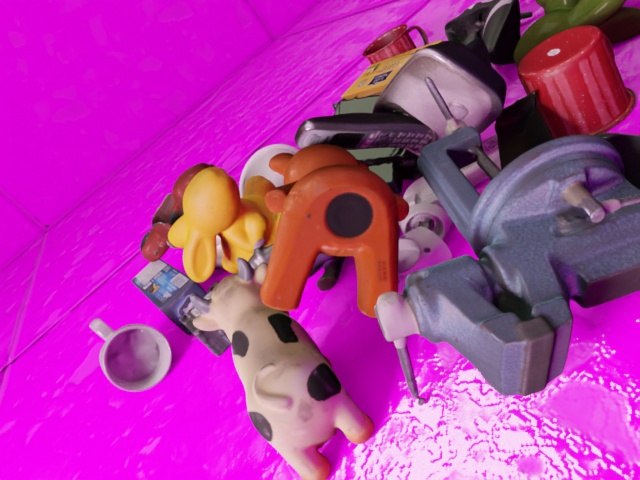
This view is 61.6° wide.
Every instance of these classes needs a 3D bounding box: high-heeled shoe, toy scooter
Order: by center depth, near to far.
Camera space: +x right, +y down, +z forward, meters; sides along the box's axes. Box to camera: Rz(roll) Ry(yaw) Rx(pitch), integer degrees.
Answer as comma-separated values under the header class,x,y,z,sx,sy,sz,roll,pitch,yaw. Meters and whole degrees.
class,x,y,z,sx,sy,sz,roll,pitch,yaw
high-heeled shoe,0.224,-0.304,0.792,0.145,0.086,0.249,2,28,32
toy scooter,-0.207,-0.039,0.822,0.184,0.075,0.135,-55,23,-7

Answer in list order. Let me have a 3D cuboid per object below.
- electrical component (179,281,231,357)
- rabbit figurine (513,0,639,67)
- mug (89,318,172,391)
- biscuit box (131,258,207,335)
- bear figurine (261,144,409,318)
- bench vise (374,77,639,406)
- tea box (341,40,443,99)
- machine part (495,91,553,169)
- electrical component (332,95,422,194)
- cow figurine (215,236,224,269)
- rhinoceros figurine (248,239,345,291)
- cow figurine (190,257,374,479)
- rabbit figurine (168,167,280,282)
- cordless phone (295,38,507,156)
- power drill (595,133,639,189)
class,x,y,z,sx,sy,sz,roll,pitch,yaw
electrical component,-0.116,0.096,0.647,0.075,0.047,0.119,-49,27,-19
rabbit figurine,0.310,-0.270,0.651,0.159,0.121,0.170,17,77,52
mug,-0.255,0.143,0.698,0.081,0.109,0.107,-58,17,-22
biscuit box,-0.219,0.078,0.796,0.059,0.062,0.203,-46,27,-16
bear figurine,0.003,-0.022,0.498,0.196,0.120,0.131,-130,46,-75
bench vise,0.128,-0.013,0.398,0.224,0.128,0.241,-27,44,7
tea box,0.127,-0.249,0.870,0.170,0.068,0.098,2,46,53
machine part,0.193,-0.073,0.501,0.084,0.039,0.139,-24,49,37
electrical component,0.070,-0.117,0.675,0.115,0.058,0.134,-7,65,21
cow figurine,-0.141,-0.022,0.858,0.098,0.068,0.167,-29,25,34
rhinoceros figurine,-0.001,-0.002,0.628,0.190,0.073,0.112,-32,27,13
cow figurine,-0.043,0.096,0.462,0.085,0.127,0.195,-37,28,-3
rabbit figurine,-0.121,-0.029,0.691,0.162,0.173,0.122,-36,61,4
cordless phone,0.073,-0.134,0.537,0.184,0.088,0.146,-8,-12,-20
power drill,0.304,-0.105,0.402,0.207,0.085,0.232,-35,27,-8
